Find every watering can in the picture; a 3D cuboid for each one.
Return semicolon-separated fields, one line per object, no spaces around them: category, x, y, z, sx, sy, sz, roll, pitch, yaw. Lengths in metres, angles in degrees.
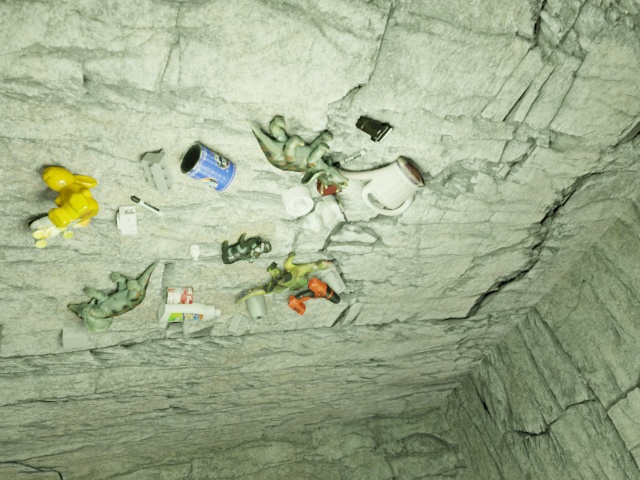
watering can;0.232;-0.210;1.843;0.222;0.106;0.343;-40;128;21

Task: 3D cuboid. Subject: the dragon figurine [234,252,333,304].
dragon figurine;-0.136;0.179;2.140;0.407;0.124;0.239;-31;149;14

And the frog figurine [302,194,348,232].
frog figurine;0.006;-0.093;1.856;0.159;0.124;0.136;-22;164;2
